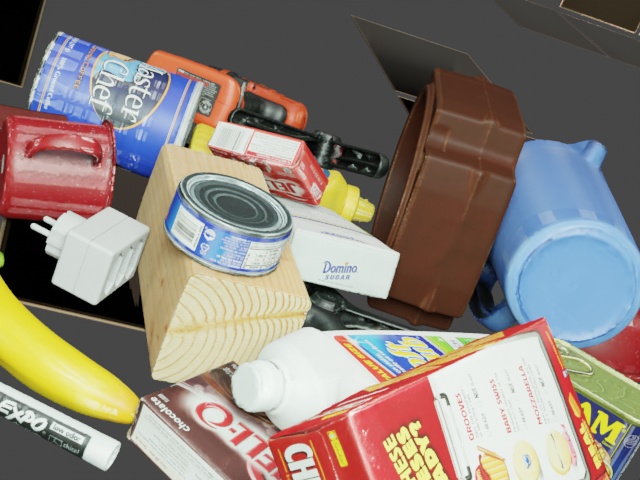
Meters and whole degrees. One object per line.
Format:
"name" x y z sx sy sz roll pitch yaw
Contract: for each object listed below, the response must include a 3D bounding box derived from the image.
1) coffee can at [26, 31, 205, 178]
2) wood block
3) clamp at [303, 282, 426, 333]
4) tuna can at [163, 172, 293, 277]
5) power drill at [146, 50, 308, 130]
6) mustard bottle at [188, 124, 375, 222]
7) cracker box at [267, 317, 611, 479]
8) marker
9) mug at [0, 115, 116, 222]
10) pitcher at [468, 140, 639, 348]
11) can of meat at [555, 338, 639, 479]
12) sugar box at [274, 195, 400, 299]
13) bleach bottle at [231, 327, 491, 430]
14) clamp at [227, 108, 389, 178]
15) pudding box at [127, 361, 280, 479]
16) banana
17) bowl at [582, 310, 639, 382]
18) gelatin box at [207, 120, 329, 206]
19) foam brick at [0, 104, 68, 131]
"coffee can" -0.189 -0.121 0.990 0.140 0.103 0.103 19 24 -7
"wood block" -0.082 0.017 0.814 0.090 0.090 0.206 14 25 -21
"clamp" 0.002 0.064 0.840 0.172 0.039 0.120 24 12 22
"tuna can" -0.062 -0.012 0.737 0.086 0.034 0.086 20 24 -9
"power drill" -0.119 -0.161 1.147 0.184 0.057 0.187 22 10 15
"mustard bottle" -0.038 -0.055 1.036 0.191 0.058 0.096 19 11 -10
"cracker box" 0.084 0.150 0.604 0.213 0.072 0.164 -15 82 -50
"marker" -0.177 0.103 0.640 0.121 0.020 0.020 26 24 7
"mug" -0.208 -0.058 0.842 0.081 0.093 0.117 5 -14 -23
"pitcher" 0.199 0.010 0.931 0.145 0.149 0.242 -5 17 7
"can of meat" 0.193 0.137 0.806 0.102 0.084 0.057 31 26 19
"sugar box" -0.006 0.001 0.911 0.093 0.048 0.176 14 11 -17
"bleach bottle" 0.051 0.105 0.711 0.250 0.068 0.103 8 34 -42
"clamp" 0.012 -0.091 1.105 0.165 0.036 0.209 20 4 16
"pudding box" -0.049 0.131 0.665 0.114 0.039 0.089 35 27 25
"banana" -0.193 0.057 0.699 0.069 0.037 0.198 -8 38 -45
"bowl" 0.276 0.070 1.052 0.162 0.055 0.162 19 25 -9
"gelatin box" -0.044 -0.066 0.929 0.089 0.030 0.073 16 -19 24
"foam brick" -0.256 -0.080 0.911 0.078 0.053 0.051 7 28 -29
